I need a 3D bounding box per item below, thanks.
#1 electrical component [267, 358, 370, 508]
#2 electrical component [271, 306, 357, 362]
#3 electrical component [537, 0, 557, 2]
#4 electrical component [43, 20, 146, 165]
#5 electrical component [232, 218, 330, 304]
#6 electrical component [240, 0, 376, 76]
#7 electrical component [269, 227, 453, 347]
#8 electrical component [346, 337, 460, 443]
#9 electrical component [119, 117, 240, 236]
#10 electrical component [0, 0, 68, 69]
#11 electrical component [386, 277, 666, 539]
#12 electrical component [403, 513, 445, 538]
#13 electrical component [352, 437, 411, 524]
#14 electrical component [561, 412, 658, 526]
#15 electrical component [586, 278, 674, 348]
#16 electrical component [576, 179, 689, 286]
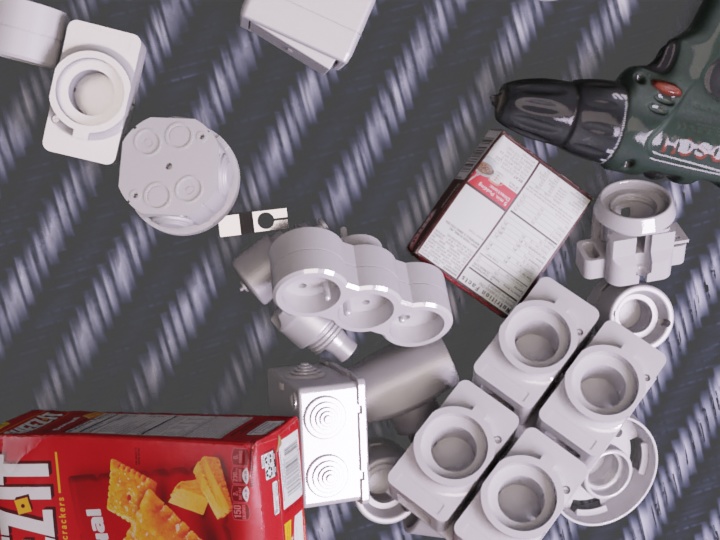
[{"bbox_3d":[-0.032,0.114,0.762,0.048,0.100,0.099,-4,96,-19],"label":"electrical component"},{"bbox_3d":[-0.030,0.041,0.782,0.062,0.043,0.043,42,90,-10],"label":"electrical component"},{"bbox_3d":[0.140,-0.236,0.771,0.080,0.051,0.080,-1,96,-7],"label":"electrical component"},{"bbox_3d":[-0.183,-0.121,0.742,0.050,0.056,0.089,13,94,-8],"label":"electrical component"},{"bbox_3d":[-0.056,-0.009,0.776,0.078,0.040,0.040,-37,99,-3],"label":"electrical component"},{"bbox_3d":[-0.045,-0.180,0.749,0.096,0.062,0.061,23,93,-8],"label":"electrical component"},{"bbox_3d":[0.000,0.000,0.758,0.138,0.073,0.052,18,135,-29],"label":"electrical component"},{"bbox_3d":[0.037,0.096,0.795,0.077,0.044,0.079,-24,98,-4],"label":"electrical component"},{"bbox_3d":[-0.127,-0.067,0.748,0.080,0.051,0.080,-1,82,5],"label":"electrical component"},{"bbox_3d":[-0.267,-0.189,0.726,0.138,0.052,0.073,13,94,-7],"label":"electrical component"},{"bbox_3d":[0.116,0.108,0.748,0.105,0.060,0.186,35,74,16],"label":"electrical component"},{"bbox_3d":[0.071,0.186,0.810,0.065,0.044,0.044,22,93,-13],"label":"electrical component"},{"bbox_3d":[0.016,0.157,0.796,0.055,0.047,0.055,-1,95,-9],"label":"electrical component"},{"bbox_3d":[0.173,0.141,0.818,0.099,0.064,0.099,-5,107,-16],"label":"electrical component"},{"bbox_3d":[0.203,0.033,0.807,0.055,0.047,0.055,-1,96,-7],"label":"electrical component"},{"bbox_3d":[0.199,-0.029,0.784,0.078,0.058,0.057,-9,128,-5],"label":"electrical component"}]
